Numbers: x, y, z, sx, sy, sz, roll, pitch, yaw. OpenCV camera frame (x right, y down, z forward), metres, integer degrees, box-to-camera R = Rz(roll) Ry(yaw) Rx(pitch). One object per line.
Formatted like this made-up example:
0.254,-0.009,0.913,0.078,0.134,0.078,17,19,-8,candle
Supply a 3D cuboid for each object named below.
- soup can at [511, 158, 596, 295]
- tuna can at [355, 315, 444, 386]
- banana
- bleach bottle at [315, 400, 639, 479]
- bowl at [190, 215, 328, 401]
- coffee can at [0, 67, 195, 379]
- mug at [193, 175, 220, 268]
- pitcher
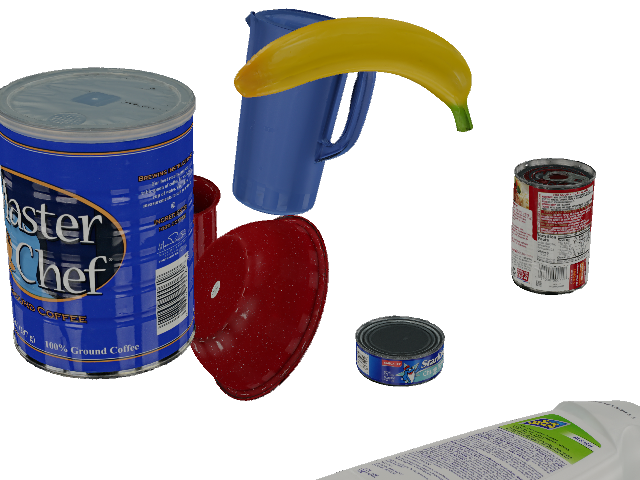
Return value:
0.200,-0.012,0.922,0.068,0.102,0.068,-2,23,1,soup can
0.076,0.106,1.029,0.086,0.034,0.086,-1,22,0,tuna can
0.035,-0.122,0.743,0.197,0.069,0.037,5,0,-28,banana
0.118,0.140,0.591,0.250,0.068,0.103,-11,22,-33,bleach bottle
-0.065,0.047,0.873,0.055,0.162,0.162,23,-13,-34,bowl
-0.119,-0.012,0.577,0.103,0.140,0.103,2,26,-1,coffee can
-0.164,-0.011,1.185,0.093,0.081,0.117,20,39,24,mug
-0.030,-0.155,1.316,0.144,0.243,0.149,5,23,-16,pitcher
